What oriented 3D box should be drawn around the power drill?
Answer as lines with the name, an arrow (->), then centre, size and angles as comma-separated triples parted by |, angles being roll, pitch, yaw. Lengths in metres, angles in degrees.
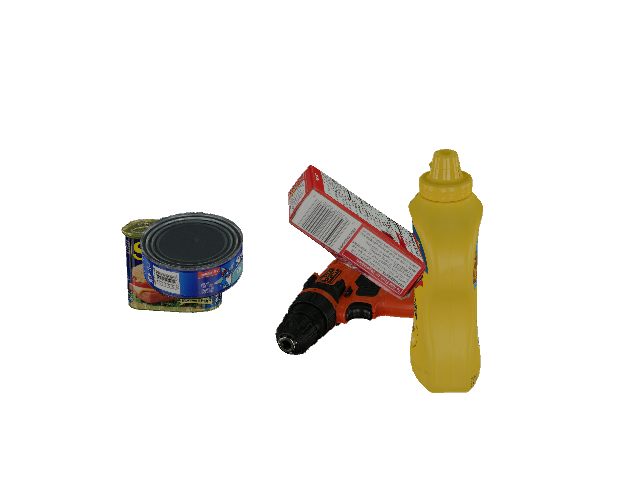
power drill -> 0.063, 0.078, 1.148 | 0.188, 0.057, 0.184 | 9, 29, 21

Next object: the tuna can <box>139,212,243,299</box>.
tuna can -> -0.107, 0.012, 0.896 | 0.086, 0.034, 0.086 | 1, 33, -1

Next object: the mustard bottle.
mustard bottle -> 0.100, 0.020, 0.853 | 0.058, 0.192, 0.096 | -1, 25, 3

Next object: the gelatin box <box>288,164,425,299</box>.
gelatin box -> 0.022, -0.006, 0.676 | 0.089, 0.030, 0.073 | 35, 12, -10

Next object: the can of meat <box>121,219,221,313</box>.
can of meat -> -0.151, 0.026, 1.104 | 0.102, 0.084, 0.057 | 3, 17, 9
